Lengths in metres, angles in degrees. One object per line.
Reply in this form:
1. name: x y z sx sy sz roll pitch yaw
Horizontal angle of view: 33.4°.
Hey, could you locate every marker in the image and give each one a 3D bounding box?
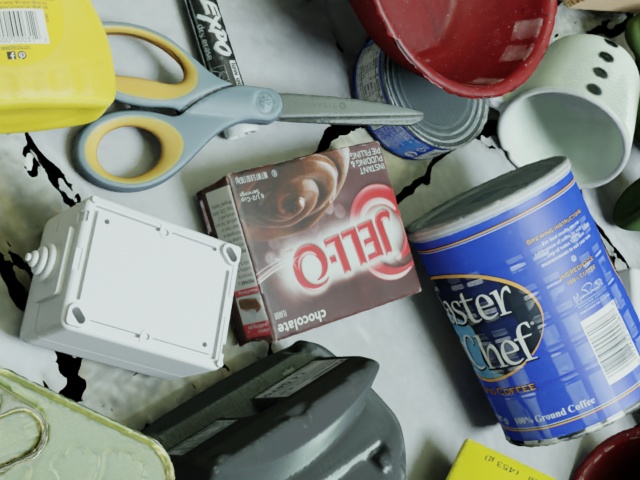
1. marker: -0.060 -0.115 0.582 0.020 0.020 0.121 -16 88 -38

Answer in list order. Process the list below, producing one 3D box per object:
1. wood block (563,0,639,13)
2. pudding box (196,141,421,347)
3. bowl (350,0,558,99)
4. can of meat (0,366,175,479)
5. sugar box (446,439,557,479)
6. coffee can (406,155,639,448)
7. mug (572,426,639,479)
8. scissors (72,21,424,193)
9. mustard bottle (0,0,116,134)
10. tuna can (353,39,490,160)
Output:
1. wood block: 0.253 -0.221 0.770 0.205 0.091 0.090 -11 85 -48
2. pudding box: -0.004 0.001 0.582 0.113 0.039 0.090 -16 89 -37
3. bowl: 0.065 -0.156 0.609 0.161 0.055 0.162 4 84 -39
4. can of meat: -0.125 0.097 0.440 0.102 0.084 0.057 32 62 -26
5. sugar box: 0.082 0.202 0.563 0.093 0.048 0.176 22 54 16
6. coffee can: 0.126 0.035 0.628 0.102 0.103 0.140 -30 97 -37
7. mug: 0.220 0.179 0.657 0.081 0.117 0.093 42 78 -26
8. scissors: -0.042 -0.054 0.560 0.201 0.016 0.096 17 76 -19
9. mustard bottle: -0.157 -0.147 0.494 0.096 0.058 0.191 -8 83 -25
10. tuna can: 0.062 -0.093 0.657 0.086 0.034 0.086 10 73 -34
